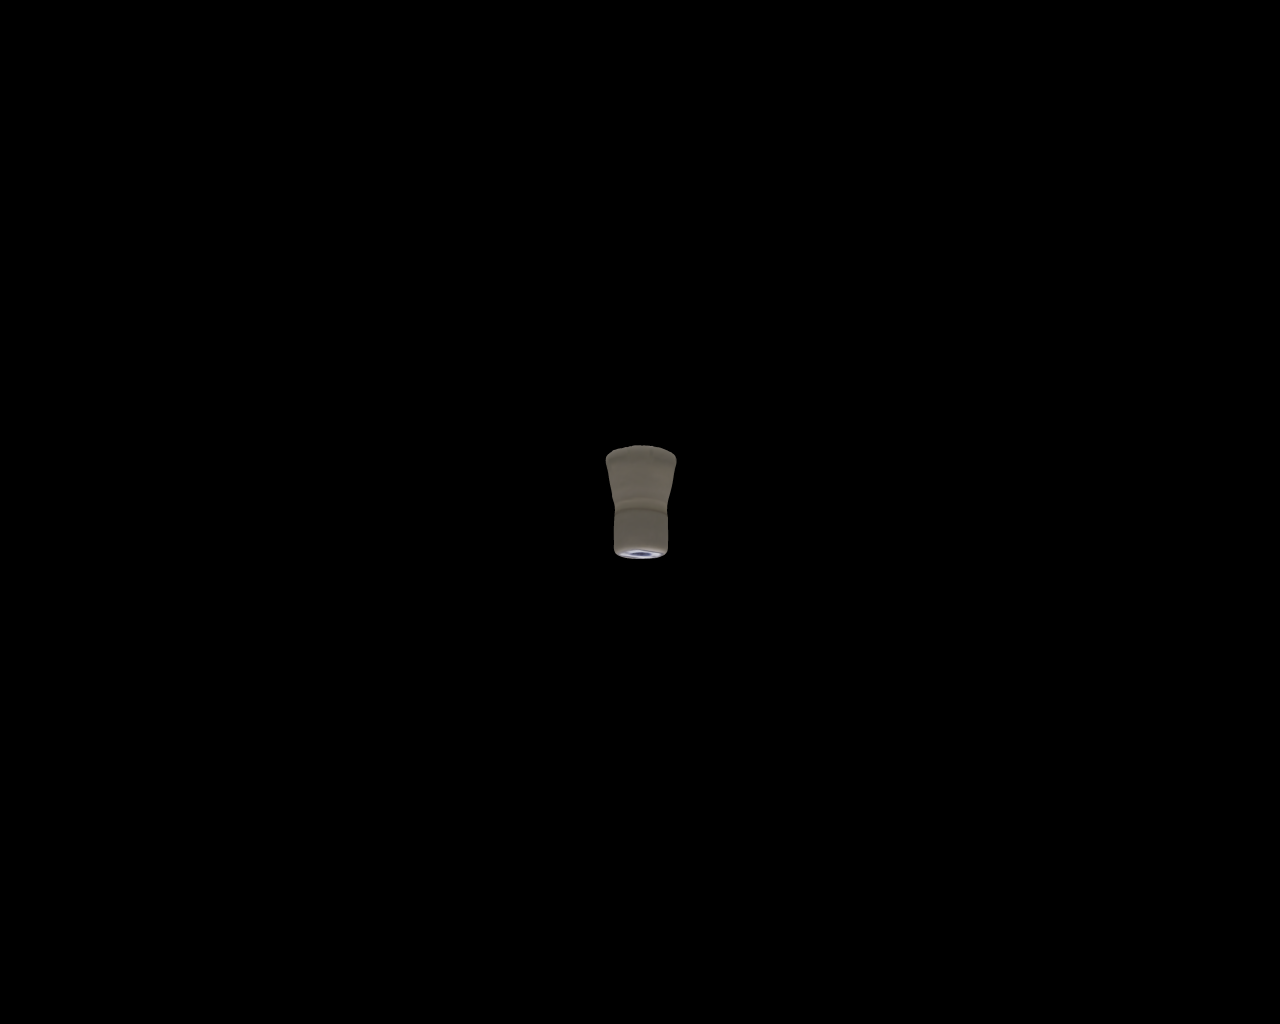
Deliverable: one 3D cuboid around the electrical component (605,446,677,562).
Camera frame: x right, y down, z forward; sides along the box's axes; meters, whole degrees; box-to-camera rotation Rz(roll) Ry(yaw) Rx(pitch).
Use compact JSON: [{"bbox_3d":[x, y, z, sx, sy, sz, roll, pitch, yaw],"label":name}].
[{"bbox_3d":[0.001,-0.003,0.650,0.044,0.065,0.044,0,-15,0],"label":"electrical component"}]
